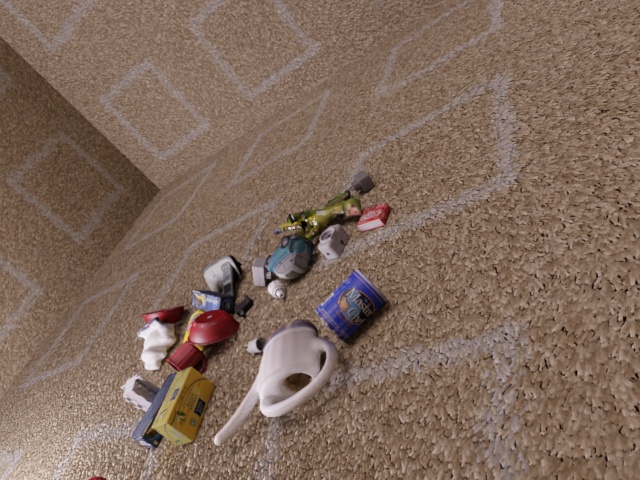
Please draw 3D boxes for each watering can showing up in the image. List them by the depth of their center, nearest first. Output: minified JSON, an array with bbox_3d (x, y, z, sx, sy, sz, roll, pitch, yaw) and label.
[{"bbox_3d":[-0.103,0.315,1.182,0.345,0.102,0.229,-34,26,16],"label":"watering can"}]

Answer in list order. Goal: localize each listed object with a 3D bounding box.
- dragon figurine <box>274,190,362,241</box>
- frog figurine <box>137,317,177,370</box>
[{"bbox_3d":[0.005,-0.086,1.711,0.245,0.121,0.410,-32,16,-22],"label":"dragon figurine"},{"bbox_3d":[-0.556,0.367,1.782,0.137,0.121,0.162,-29,62,7],"label":"frog figurine"}]
